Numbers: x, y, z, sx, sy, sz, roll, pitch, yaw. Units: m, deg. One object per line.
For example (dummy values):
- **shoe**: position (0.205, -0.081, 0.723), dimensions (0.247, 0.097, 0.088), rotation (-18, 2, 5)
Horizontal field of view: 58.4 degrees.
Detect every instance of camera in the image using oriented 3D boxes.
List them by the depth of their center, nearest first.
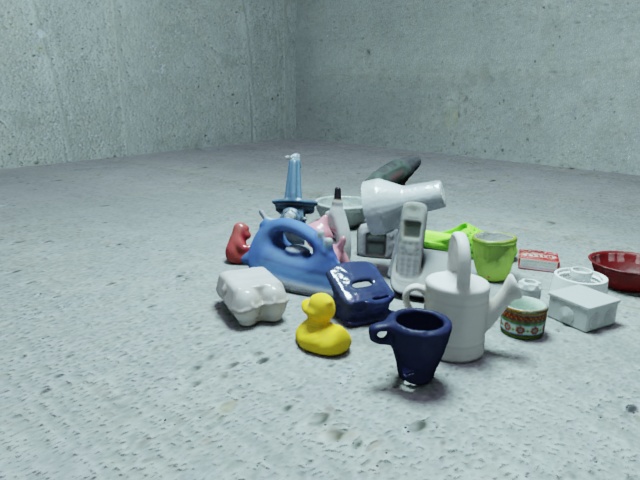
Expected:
- **camera**: position (0.168, -0.020, 1.407), dimensions (0.143, 0.101, 0.137), rotation (4, 17, 11)

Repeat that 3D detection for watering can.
- **watering can**: position (0.220, 0.081, 0.893), dimensions (0.173, 0.194, 0.100), rotation (-4, 17, -17)

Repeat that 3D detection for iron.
- **iron**: position (-0.040, 0.024, 1.168), dimensions (0.257, 0.141, 0.119), rotation (13, 20, 35)

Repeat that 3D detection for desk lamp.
- **desk lamp**: position (0.186, -0.025, 1.224), dimensions (0.202, 0.214, 0.118), rotation (6, 17, 15)

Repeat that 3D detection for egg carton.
- **egg carton**: position (-0.126, 0.098, 1.033), dimensions (0.107, 0.069, 0.150), rotation (-7, 18, -25)

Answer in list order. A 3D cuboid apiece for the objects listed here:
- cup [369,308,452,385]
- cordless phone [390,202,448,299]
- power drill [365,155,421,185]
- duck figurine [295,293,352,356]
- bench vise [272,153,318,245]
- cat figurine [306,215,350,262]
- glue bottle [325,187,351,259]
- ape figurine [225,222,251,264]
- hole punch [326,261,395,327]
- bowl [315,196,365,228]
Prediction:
- **cup**: position (0.125, 0.155, 0.808), dimensions (0.118, 0.095, 0.091), rotation (-2, 17, -11)
- **cordless phone**: position (0.215, 0.022, 1.114), dimensions (0.147, 0.185, 0.094), rotation (6, 17, 16)
- **power drill**: position (0.198, -0.117, 1.548), dimensions (0.075, 0.208, 0.230), rotation (14, 20, 37)
- **duck figurine**: position (0.006, 0.128, 0.909), dimensions (0.078, 0.086, 0.104), rotation (-13, 21, -40)
- **bench vise**: position (-0.056, -0.105, 1.470), dimensions (0.122, 0.220, 0.207), rotation (-3, 17, -14)
- **cat figurine**: position (0.012, 0.005, 1.279), dimensions (0.067, 0.118, 0.127), rotation (-14, 22, -42)
- **glue bottle**: position (0.038, -0.038, 1.328), dimensions (0.077, 0.173, 0.037), rotation (16, 22, 42)
- **ape figurine**: position (-0.179, 0.005, 1.310), dimensions (0.076, 0.092, 0.077), rotation (-4, 17, -17)
- **hole punch**: position (0.074, 0.093, 1.026), dimensions (0.109, 0.091, 0.100), rotation (-8, 18, -28)
- **bowl**: position (0.067, -0.077, 1.642), dimensions (0.167, 0.075, 0.167), rotation (1, 16, 0)
